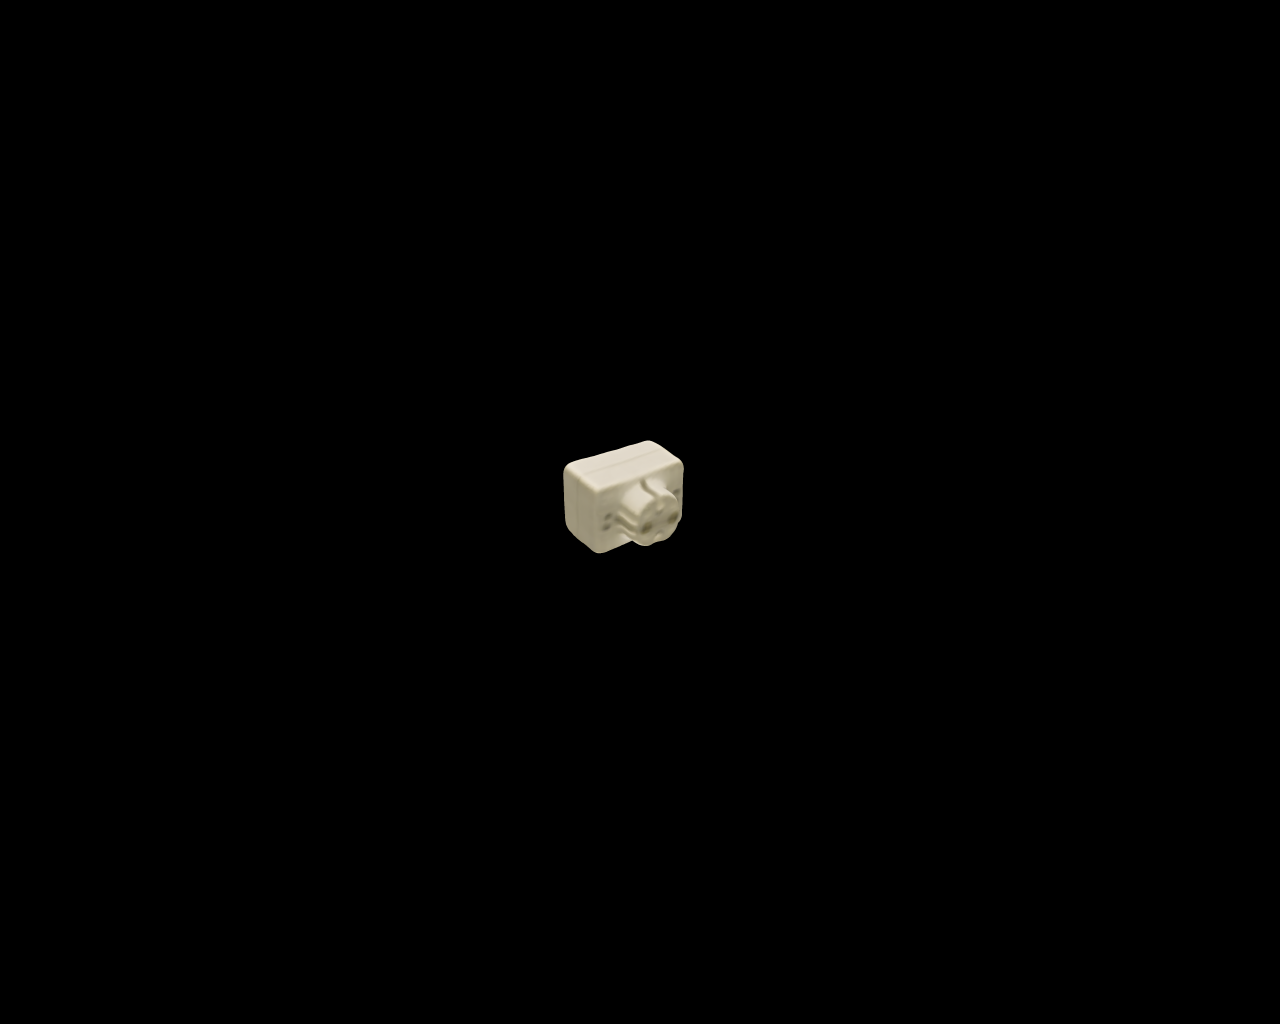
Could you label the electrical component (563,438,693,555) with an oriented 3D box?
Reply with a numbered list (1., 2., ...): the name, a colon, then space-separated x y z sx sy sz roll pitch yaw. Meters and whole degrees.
1. electrical component: 0.001 -0.003 0.650 0.066 0.047 0.077 -20 36 -29
